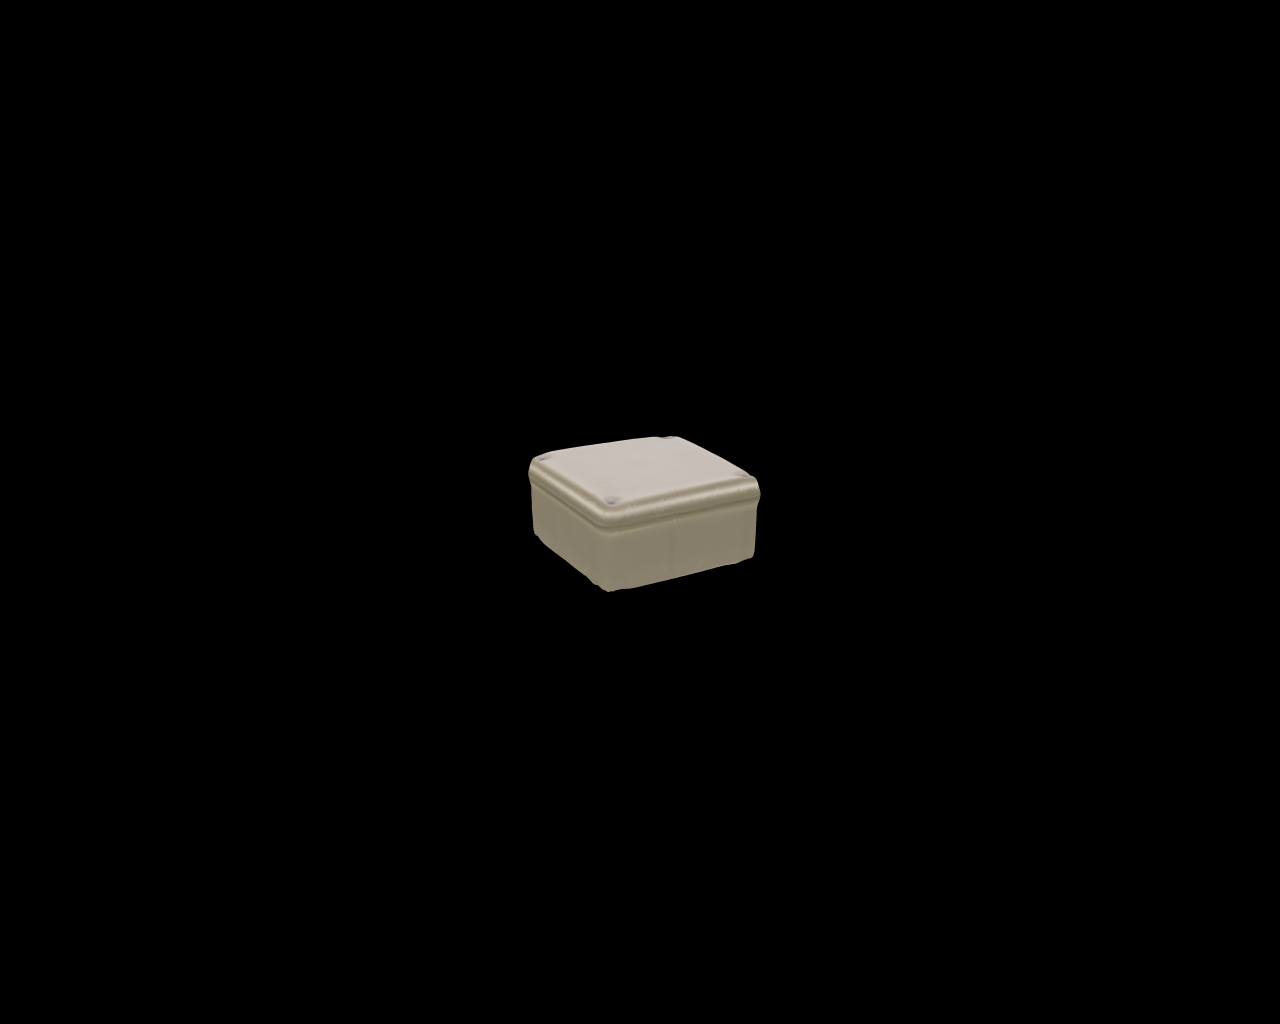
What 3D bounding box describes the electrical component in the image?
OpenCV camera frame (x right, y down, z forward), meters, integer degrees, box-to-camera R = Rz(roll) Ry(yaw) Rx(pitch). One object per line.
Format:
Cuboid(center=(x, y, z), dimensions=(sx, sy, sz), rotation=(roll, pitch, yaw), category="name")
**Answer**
Cuboid(center=(0.001, -0.003, 0.650), dimensions=(0.109, 0.056, 0.109), rotation=(-11, 23, -27), category="electrical component")
